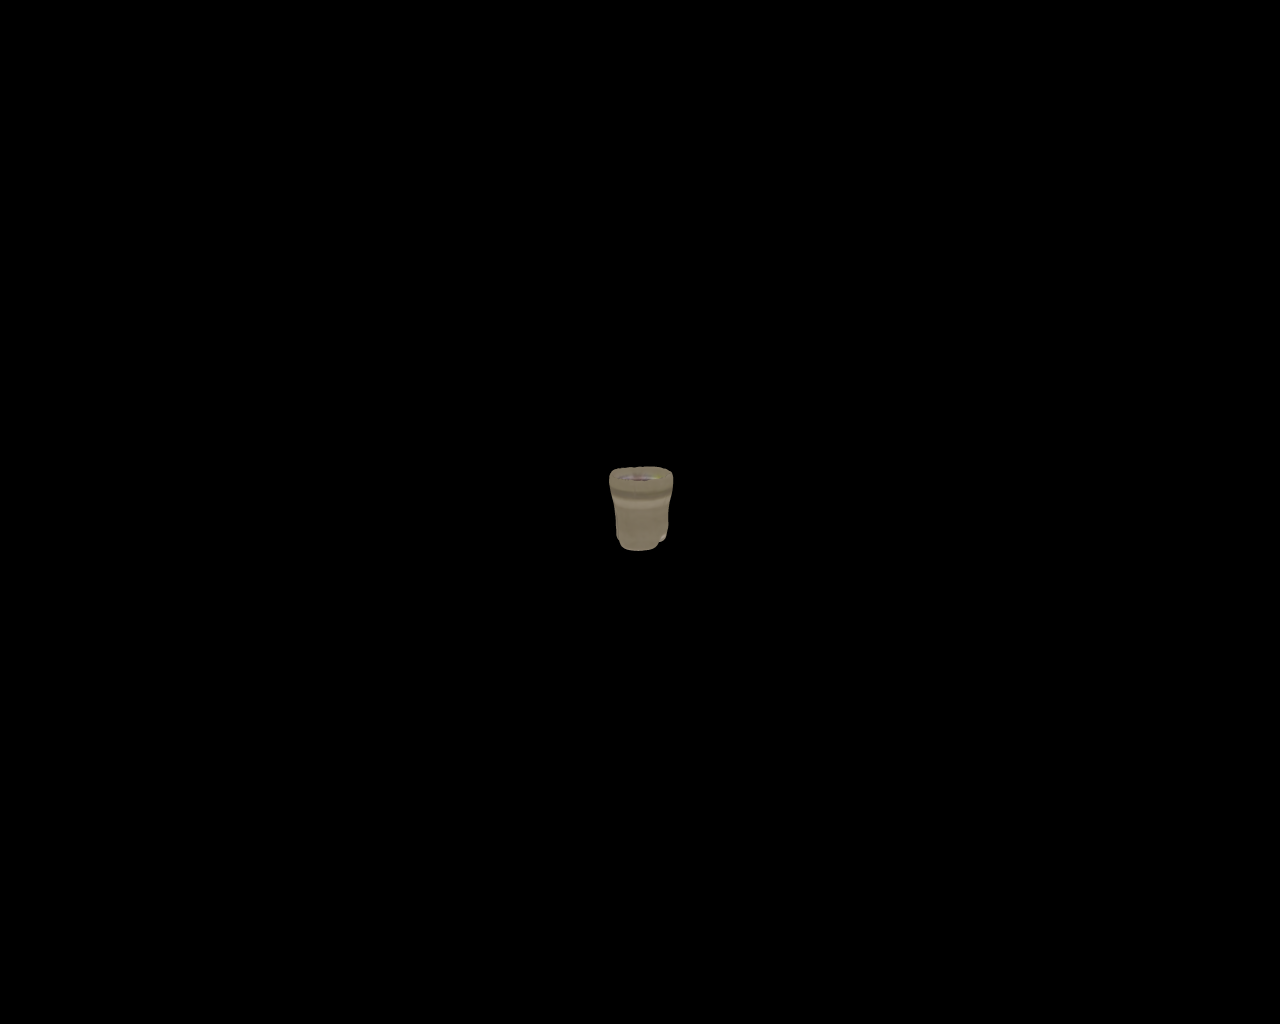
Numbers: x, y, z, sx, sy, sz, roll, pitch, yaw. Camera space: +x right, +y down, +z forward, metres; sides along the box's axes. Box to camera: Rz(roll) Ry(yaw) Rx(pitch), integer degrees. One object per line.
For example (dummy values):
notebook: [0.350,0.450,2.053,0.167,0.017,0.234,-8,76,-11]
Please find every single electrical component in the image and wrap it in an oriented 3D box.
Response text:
electrical component: [0.001,-0.003,0.650,0.040,0.046,0.040,0,16,0]
